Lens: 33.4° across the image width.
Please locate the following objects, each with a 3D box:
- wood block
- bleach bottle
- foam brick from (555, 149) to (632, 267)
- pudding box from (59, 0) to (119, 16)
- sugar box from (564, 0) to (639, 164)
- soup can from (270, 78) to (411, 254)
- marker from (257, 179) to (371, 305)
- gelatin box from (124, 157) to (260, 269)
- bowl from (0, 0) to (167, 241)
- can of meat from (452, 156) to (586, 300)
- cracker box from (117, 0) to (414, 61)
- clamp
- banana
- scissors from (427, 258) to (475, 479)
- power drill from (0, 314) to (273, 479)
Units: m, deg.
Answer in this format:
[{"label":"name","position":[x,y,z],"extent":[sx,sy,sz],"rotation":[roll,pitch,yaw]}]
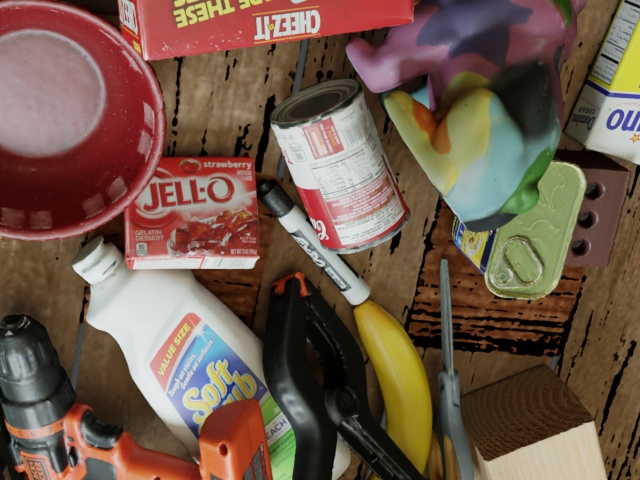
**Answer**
[{"label":"wood block","position":[0.183,0.220,0.870],"extent":[0.090,0.090,0.206],"rotation":[-21,115,-5]},{"label":"bleach bottle","position":[-0.089,0.099,0.773],"extent":[0.102,0.068,0.250],"rotation":[-40,113,3]},{"label":"foam brick","position":[0.188,-0.024,0.793],"extent":[0.053,0.051,0.078],"rotation":[2,111,-14]},{"label":"pudding box","position":[-0.156,-0.187,0.646],"extent":[0.113,0.039,0.090],"rotation":[4,120,-14]},{"label":"sugar box","position":[0.255,-0.140,0.766],"extent":[0.093,0.048,0.176],"rotation":[13,107,-18]},{"label":"soup can","position":[0.014,-0.051,0.732],"extent":[0.068,0.068,0.102],"rotation":[-24,115,-3]},{"label":"marker","position":[-0.005,0.001,0.775],"extent":[0.020,0.020,0.121],"rotation":[-39,115,4]},{"label":"gelatin box","position":[-0.087,-0.019,0.721],"extent":[0.089,0.030,0.073],"rotation":[0,72,-14]},{"label":"bowl","position":[-0.180,-0.082,0.674],"extent":[0.162,0.055,0.162],"rotation":[-6,120,-10]},{"label":"can of meat","position":[0.138,-0.021,0.765],"extent":[0.057,0.084,0.102],"rotation":[5,110,-16]},{"label":"cracker box","position":[-0.038,-0.219,0.583],"extent":[0.164,0.072,0.214],"rotation":[-11,114,-18]},{"label":"clamp","position":[0.002,0.127,0.755],"extent":[0.036,0.164,0.210],"rotation":[-25,85,37]},{"label":"banana","position":[0.055,0.138,0.835],"extent":[0.069,0.037,0.198],"rotation":[-1,111,-12]},{"label":"scissors","position":[0.096,0.120,0.841],"extent":[0.016,0.096,0.202],"rotation":[-4,81,-12]},{"label":"power drill","position":[-0.130,0.136,0.734],"extent":[0.188,0.057,0.184],"rotation":[6,126,21]}]
